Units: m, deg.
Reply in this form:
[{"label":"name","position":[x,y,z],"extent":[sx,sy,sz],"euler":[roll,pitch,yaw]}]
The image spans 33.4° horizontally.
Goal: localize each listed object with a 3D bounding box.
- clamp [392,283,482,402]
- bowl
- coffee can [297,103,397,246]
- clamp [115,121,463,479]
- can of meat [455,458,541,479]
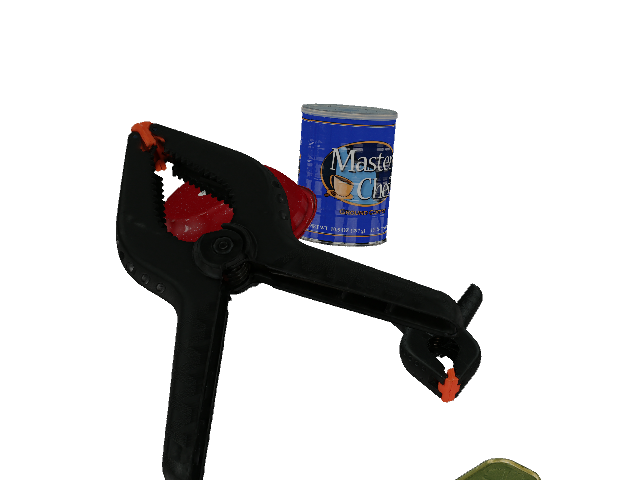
[{"label":"clamp","position":[0.124,0.093,1.062],"extent":[0.120,0.039,0.171],"euler":[-9,37,-10]},{"label":"bowl","position":[-0.086,-0.022,0.930],"extent":[0.162,0.055,0.162],"euler":[-22,27,12]},{"label":"coffee can","position":[0.026,-0.072,1.149],"extent":[0.103,0.140,0.103],"euler":[4,11,-1]},{"label":"clamp","position":[-0.036,0.011,0.558],"extent":[0.164,0.210,0.036],"euler":[-23,-31,-10]},{"label":"can of meat","position":[0.136,0.244,0.889],"extent":[0.101,0.084,0.058],"euler":[-21,28,-37]}]
